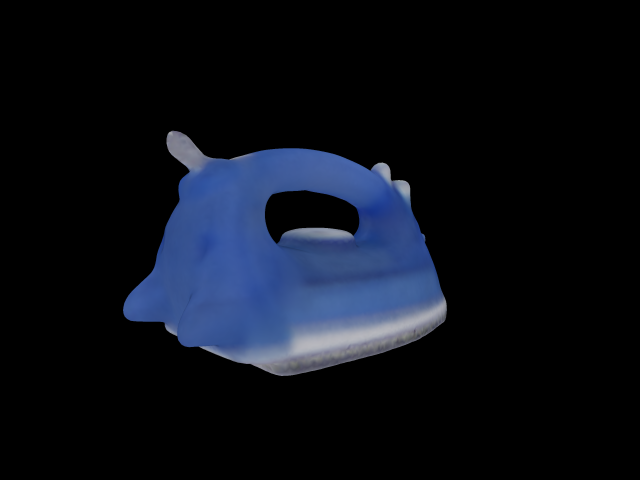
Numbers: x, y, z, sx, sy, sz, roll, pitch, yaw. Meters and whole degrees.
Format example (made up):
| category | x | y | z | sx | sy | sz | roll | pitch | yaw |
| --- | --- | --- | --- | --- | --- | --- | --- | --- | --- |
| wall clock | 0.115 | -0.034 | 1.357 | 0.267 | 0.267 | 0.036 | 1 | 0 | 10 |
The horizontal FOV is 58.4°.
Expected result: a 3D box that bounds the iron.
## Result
| category | x | y | z | sx | sy | sz | roll | pitch | yaw |
| --- | --- | --- | --- | --- | --- | --- | --- | --- | --- |
| iron | 0.004 | 0.001 | 0.400 | 0.259 | 0.141 | 0.118 | -5 | 8 | -40 |
